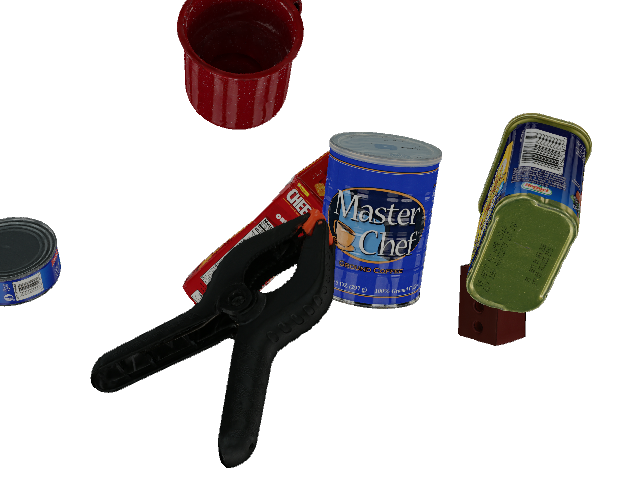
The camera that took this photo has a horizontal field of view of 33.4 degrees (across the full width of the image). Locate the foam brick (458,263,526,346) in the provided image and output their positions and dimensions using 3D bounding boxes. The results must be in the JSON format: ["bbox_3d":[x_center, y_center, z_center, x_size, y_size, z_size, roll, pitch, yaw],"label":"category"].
[{"bbox_3d":[0.179,0.063,1.105,0.051,0.078,0.053,-14,19,-42],"label":"foam brick"}]

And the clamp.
[{"bbox_3d":[-0.041,0.053,0.629,0.120,0.171,0.039,35,-21,32],"label":"clamp"}]

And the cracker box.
[{"bbox_3d":[-0.047,-0.011,1.250,0.214,0.072,0.164,-42,1,29],"label":"cracker box"}]

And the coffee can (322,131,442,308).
[{"bbox_3d":[0.051,-0.021,0.986,0.103,0.140,0.103,6,18,-2],"label":"coffee can"}]

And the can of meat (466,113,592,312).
[{"bbox_3d":[0.132,-0.015,0.685,0.057,0.102,0.084,17,45,4],"label":"can of meat"}]

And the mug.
[{"bbox_3d":[-0.056,-0.147,0.822,0.093,0.117,0.081,35,-25,11],"label":"mug"}]

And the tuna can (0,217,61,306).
[{"bbox_3d":[-0.273,0.019,0.939,0.086,0.034,0.086,0,39,0],"label":"tuna can"}]
